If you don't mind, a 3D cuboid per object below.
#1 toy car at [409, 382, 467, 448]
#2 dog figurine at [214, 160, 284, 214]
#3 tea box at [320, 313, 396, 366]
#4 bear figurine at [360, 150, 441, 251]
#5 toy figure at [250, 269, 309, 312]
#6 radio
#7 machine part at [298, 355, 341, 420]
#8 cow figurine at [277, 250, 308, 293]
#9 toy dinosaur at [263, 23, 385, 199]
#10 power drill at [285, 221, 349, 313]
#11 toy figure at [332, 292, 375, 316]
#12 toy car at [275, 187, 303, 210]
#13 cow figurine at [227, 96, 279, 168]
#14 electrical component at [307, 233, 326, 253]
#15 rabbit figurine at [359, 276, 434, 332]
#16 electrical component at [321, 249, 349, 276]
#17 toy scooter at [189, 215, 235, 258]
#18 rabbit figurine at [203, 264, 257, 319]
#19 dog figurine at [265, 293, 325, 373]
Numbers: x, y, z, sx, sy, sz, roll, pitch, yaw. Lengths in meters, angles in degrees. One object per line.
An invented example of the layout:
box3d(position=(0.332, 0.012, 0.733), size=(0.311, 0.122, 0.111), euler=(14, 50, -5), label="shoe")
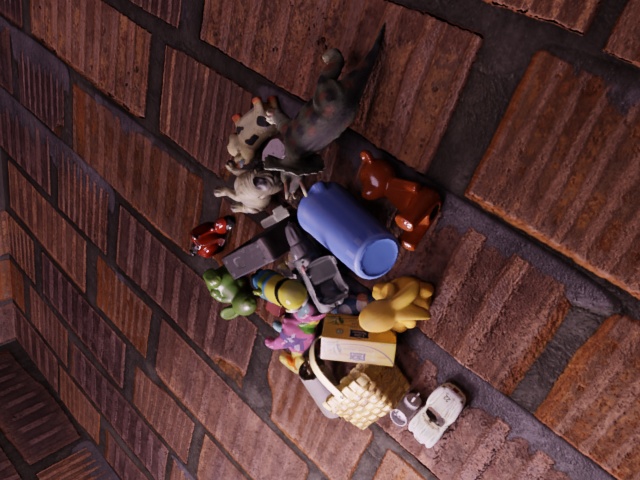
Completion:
box3d(position=(0.266, 0.401, 1.226), size=(0.074, 0.056, 0.201), euler=(41, 129, 24), label="toy car")
box3d(position=(-0.138, -0.118, 1.306), size=(0.191, 0.172, 0.121), euler=(9, 82, 42), label="dog figurine")
box3d(position=(0.089, 0.228, 1.242), size=(0.170, 0.098, 0.068), euler=(5, 116, 3), label="tea box")
box3d(position=(0.143, -0.090, 1.104), size=(0.196, 0.132, 0.120), euler=(31, 159, 22), label="bear figurine")
box3d(position=(-0.107, 0.121, 1.331), size=(0.180, 0.089, 0.082), euler=(24, 84, 40), label="toy figure")
box3d(position=(-0.153, 0.024, 1.403), size=(0.230, 0.131, 0.073), euler=(-26, 98, 51), label="radio")
box3d(position=(0.010, 0.384, 1.399), size=(0.079, 0.079, 0.243), euler=(5, 135, 42), label="machine part")
box3d(position=(-0.062, 0.089, 1.393), size=(0.098, 0.068, 0.167), euler=(40, 140, 12), label="cow figurine")
box3d(position=(0.008, -0.253, 1.110), size=(0.404, 0.131, 0.192), euler=(-45, 47, 32), label="toy dinosaur")
box3d(position=(-0.013, 0.066, 1.221), size=(0.232, 0.086, 0.207), euler=(66, 166, -8), label="power drill")
box3d(position=(0.097, 0.158, 1.293), size=(0.155, 0.058, 0.064), euler=(-16, 133, 43), label="toy figure")
box3d(position=(-0.042, -0.094, 1.328), size=(0.202, 0.053, 0.089), euler=(34, 123, 30), label="toy car")
box3d(position=(-0.168, -0.266, 1.360), size=(0.195, 0.085, 0.127), euler=(-26, 81, 44), label="cow figurine")
box3d(position=(-0.003, -0.004, 1.345), size=(0.094, 0.021, 0.063), euler=(-40, 77, 44), label="electrical component")
box3d(position=(0.163, 0.150, 1.145), size=(0.162, 0.173, 0.122), euler=(-20, 88, 49), label="rabbit figurine")
box3d(position=(0.030, 0.083, 1.329), size=(0.075, 0.048, 0.119), euler=(-36, 81, 45), label="electrical component")
box3d(position=(-0.334, -0.001, 1.574), size=(0.075, 0.135, 0.184), euler=(53, 135, 12), label="toy scooter")
box3d(position=(-0.257, 0.165, 1.575), size=(0.170, 0.121, 0.159), euler=(42, 137, 26), label="rabbit figurine")
box3d(position=(-0.030, 0.231, 1.400), size=(0.191, 0.108, 0.219), euler=(47, 123, -8), label="dog figurine")
